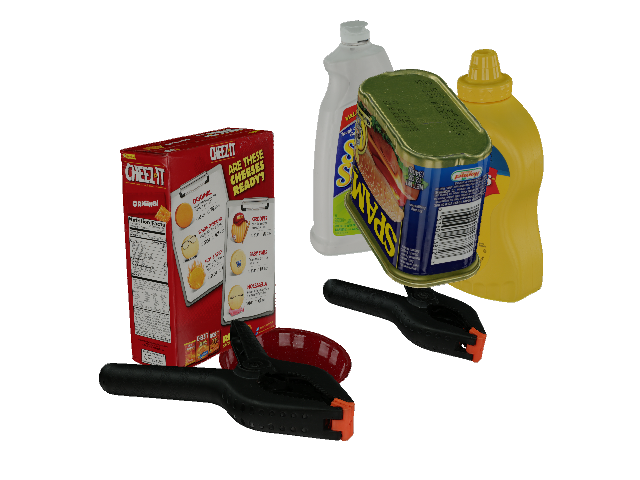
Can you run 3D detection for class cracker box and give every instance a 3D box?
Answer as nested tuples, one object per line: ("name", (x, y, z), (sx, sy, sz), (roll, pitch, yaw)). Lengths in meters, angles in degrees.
("cracker box", (-0.118, 0.004, 1.062), (0.072, 0.214, 0.163), (8, 17, 33))

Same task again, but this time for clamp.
("clamp", (-0.052, 0.113, 0.876), (0.210, 0.036, 0.164), (12, 20, 31))
("clamp", (0.100, 0.063, 1.051), (0.172, 0.039, 0.120), (28, 40, 32))

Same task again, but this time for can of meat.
("can of meat", (0.054, -0.038, 0.606), (0.057, 0.084, 0.102), (-10, 39, -17))

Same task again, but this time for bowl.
("bowl", (-0.044, 0.168, 1.308), (0.162, 0.055, 0.162), (3, 23, -1))

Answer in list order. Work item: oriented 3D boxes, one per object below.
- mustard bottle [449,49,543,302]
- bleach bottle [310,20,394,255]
("mustard bottle", (0.128, -0.053, 0.826), (0.058, 0.192, 0.096), (-22, 30, -34))
("bleach bottle", (0.034, -0.112, 1.167), (0.102, 0.251, 0.068), (-8, 25, -10))
